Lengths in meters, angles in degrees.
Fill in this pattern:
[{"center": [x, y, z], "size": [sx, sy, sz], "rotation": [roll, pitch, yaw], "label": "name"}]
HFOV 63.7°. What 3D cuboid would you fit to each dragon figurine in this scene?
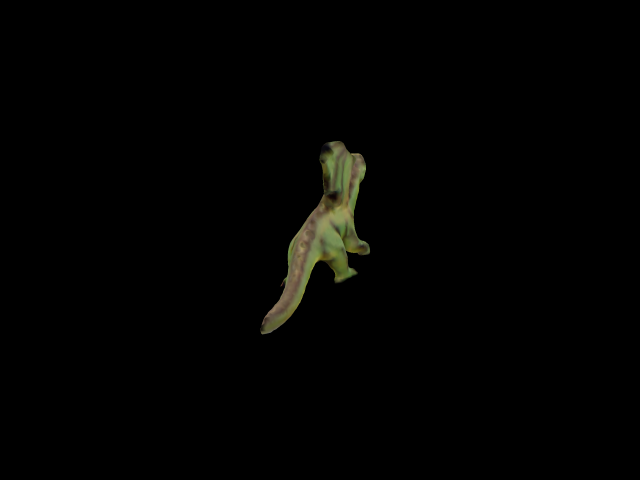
[{"center": [0.003, -0.043, 0.850], "size": [0.122, 0.239, 0.417], "rotation": [7, 23, 18], "label": "dragon figurine"}]
